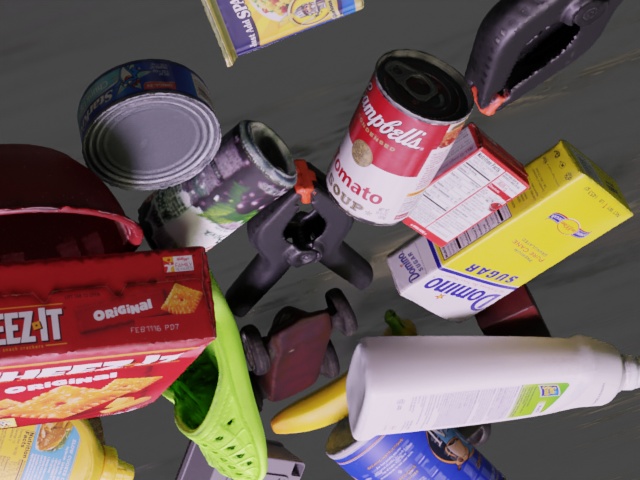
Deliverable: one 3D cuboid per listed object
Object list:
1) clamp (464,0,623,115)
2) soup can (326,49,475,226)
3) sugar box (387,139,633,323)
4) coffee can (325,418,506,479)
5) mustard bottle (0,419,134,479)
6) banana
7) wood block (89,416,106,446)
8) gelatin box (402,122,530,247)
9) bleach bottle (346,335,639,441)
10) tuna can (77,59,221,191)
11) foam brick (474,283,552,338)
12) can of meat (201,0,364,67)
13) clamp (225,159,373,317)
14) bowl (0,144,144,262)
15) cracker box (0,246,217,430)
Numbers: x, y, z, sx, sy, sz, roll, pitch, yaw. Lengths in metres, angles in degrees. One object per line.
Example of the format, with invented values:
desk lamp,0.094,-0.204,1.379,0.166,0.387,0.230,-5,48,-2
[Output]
clamp,0.153,-0.156,0.651,0.164,0.036,0.210,2,143,-46
soup can,0.051,-0.066,0.709,0.068,0.068,0.102,0,140,-24
sugar box,0.151,-0.002,0.857,0.176,0.048,0.093,-38,140,23
coffee can,0.090,0.210,1.003,0.140,0.102,0.103,45,118,-7
mustard bottle,-0.239,0.170,0.854,0.191,0.058,0.096,20,86,-28
banana,0.032,0.125,0.981,0.069,0.037,0.198,23,128,-25
wood block,-0.239,0.257,0.986,0.090,0.090,0.206,-7,143,-15
gelatin box,0.101,-0.040,0.798,0.089,0.030,0.073,-36,139,23
bleach bottle,0.153,0.122,0.917,0.250,0.068,0.103,-1,146,-9
tuna can,-0.106,-0.071,0.663,0.086,0.034,0.086,-12,144,-9
foam brick,0.165,0.064,0.941,0.051,0.053,0.078,-26,143,10
can of meat,-0.029,-0.153,0.571,0.084,0.057,0.102,-21,144,0
clamp,-0.005,0.001,0.799,0.120,0.039,0.172,-12,151,-20
bowl,-0.190,-0.015,0.641,0.162,0.055,0.162,-10,165,-3
cracker box,-0.176,0.074,0.731,0.164,0.072,0.214,-5,163,-22
